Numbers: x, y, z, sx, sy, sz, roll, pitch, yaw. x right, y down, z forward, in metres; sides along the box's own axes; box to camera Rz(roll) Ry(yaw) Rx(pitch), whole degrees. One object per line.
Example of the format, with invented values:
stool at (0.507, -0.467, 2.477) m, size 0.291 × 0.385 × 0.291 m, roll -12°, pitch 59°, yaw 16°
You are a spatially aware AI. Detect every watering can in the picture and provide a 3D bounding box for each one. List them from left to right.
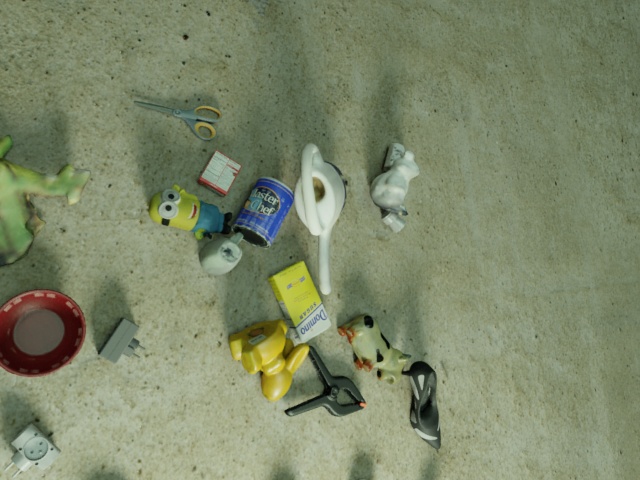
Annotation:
watering can at (0.004, -0.063, 1.244) m, size 0.104 × 0.344 × 0.227 m, roll -5°, pitch 12°, yaw 14°

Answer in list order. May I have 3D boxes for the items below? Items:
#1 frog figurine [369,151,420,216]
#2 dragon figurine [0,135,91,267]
frog figurine at (0.200, -0.162, 1.377) m, size 0.123 × 0.157 × 0.139 m, roll 11°, pitch 22°, yaw 6°
dragon figurine at (-0.639, -0.060, 0.961) m, size 0.415 × 0.241 × 0.122 m, roll -33°, pitch 13°, yaw -28°
